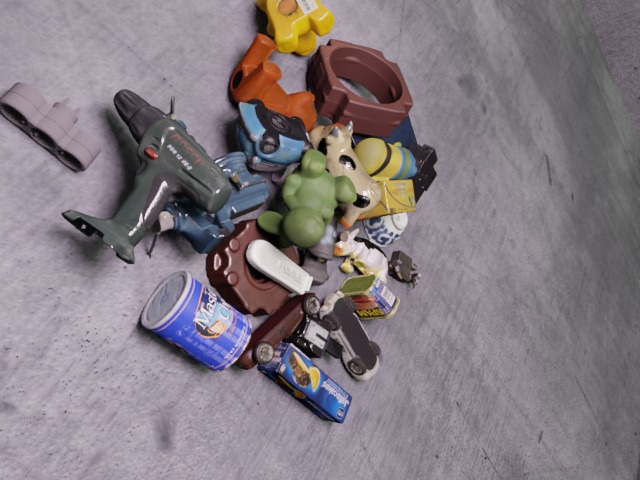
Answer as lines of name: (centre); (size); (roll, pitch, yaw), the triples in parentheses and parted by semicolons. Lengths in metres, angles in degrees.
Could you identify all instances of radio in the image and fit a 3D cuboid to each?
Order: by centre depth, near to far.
radio: (0.127, -0.230, 1.236); (0.229, 0.073, 0.131); (-33, 107, -40)

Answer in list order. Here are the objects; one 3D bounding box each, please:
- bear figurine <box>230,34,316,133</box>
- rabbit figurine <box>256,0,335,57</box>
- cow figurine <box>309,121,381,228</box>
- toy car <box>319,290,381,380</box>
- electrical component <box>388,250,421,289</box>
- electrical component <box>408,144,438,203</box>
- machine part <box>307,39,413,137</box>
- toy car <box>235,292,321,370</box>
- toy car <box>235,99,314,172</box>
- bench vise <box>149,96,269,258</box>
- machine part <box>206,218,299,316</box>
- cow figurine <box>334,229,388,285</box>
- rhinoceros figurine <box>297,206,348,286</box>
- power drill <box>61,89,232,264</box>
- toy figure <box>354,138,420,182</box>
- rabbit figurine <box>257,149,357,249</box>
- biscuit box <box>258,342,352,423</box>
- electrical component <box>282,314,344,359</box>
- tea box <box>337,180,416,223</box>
bear figurine: (-0.066, -0.273, 1.021); (0.195, 0.132, 0.120); (20, 45, -33)
rabbit figurine: (-0.057, -0.428, 1.061); (0.162, 0.122, 0.173); (52, 4, 10)
cow figurine: (0.043, -0.136, 1.019); (0.195, 0.127, 0.085); (53, 40, 9)
toy car: (0.061, 0.198, 1.111); (0.073, 0.056, 0.201); (-42, 109, -41)
electrical component: (0.199, 0.069, 1.271); (0.102, 0.045, 0.078); (39, 59, -32)
electrical component: (0.227, -0.159, 1.271); (0.134, 0.058, 0.114); (-57, 154, -6)
machine part: (0.081, -0.318, 1.136); (0.201, 0.087, 0.201); (3, 55, -25)
toy car: (-0.076, 0.160, 0.964); (0.202, 0.089, 0.053); (-40, 108, -41)
toy car: (-0.092, -0.174, 0.963); (0.161, 0.103, 0.109); (8, 50, -44)
bench vise: (-0.204, -0.101, 0.873); (0.224, 0.129, 0.240); (-29, 83, -33)
machine part: (-0.114, 0.049, 0.969); (0.179, 0.056, 0.179); (9, 77, -44)
cow figurine: (0.084, 0.024, 1.153); (0.167, 0.068, 0.098); (42, 51, -35)
rhinoceros figurine: (-0.002, -0.003, 1.054); (0.073, 0.112, 0.190); (21, 56, -24)
power drill: (-0.258, -0.083, 0.756); (0.232, 0.086, 0.207); (36, 67, 5)
toy figure: (0.141, -0.167, 1.127); (0.180, 0.089, 0.082); (4, 45, -38)
rabbit figurine: (-0.034, -0.052, 0.922); (0.121, 0.159, 0.170); (46, 33, -25)
biscuit box: (-0.023, 0.270, 1.013); (0.202, 0.063, 0.059); (45, 56, -28)
electrical component: (-0.009, 0.191, 1.049); (0.119, 0.048, 0.075); (37, 60, -34)
tea box: (0.102, -0.078, 1.117); (0.098, 0.170, 0.068); (-8, 90, -46)
